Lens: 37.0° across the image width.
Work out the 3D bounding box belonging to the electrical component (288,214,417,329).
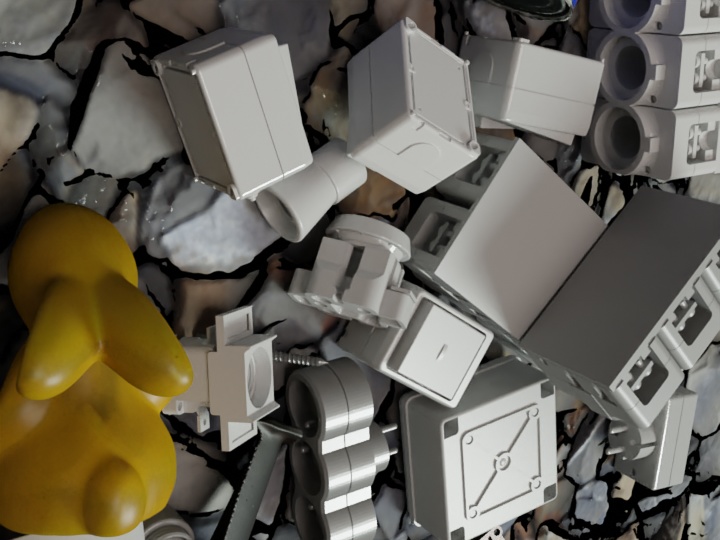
[{"bbox_3d":[0.000,0.000,0.692,0.058,0.078,0.057,54,51,-68],"label":"electrical component"}]

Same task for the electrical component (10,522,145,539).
[{"bbox_3d":[-0.169,0.183,0.602,0.108,0.108,0.060,-5,69,-33],"label":"electrical component"}]

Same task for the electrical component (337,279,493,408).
[{"bbox_3d":[0.045,0.051,0.742,0.096,0.061,0.061,31,87,-36],"label":"electrical component"}]

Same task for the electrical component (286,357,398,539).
[{"bbox_3d":[-0.005,0.125,0.736,0.074,0.052,0.138,-13,112,-30],"label":"electrical component"}]

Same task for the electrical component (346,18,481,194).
[{"bbox_3d":[0.029,-0.105,0.672,0.062,0.061,0.096,26,47,-36],"label":"electrical component"}]

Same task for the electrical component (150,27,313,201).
[{"bbox_3d":[-0.068,-0.087,0.622,0.061,0.062,0.096,-29,119,-23],"label":"electrical component"}]

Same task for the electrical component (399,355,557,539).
[{"bbox_3d":[0.089,0.132,0.800,0.109,0.056,0.108,-17,113,-29],"label":"electrical component"}]

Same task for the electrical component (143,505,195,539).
[{"bbox_3d":[-0.122,0.173,0.667,0.043,0.062,0.043,-11,110,-31],"label":"electrical component"}]

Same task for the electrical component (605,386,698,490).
[{"bbox_3d":[0.236,0.139,0.905,0.076,0.047,0.083,-4,107,-33],"label":"electrical component"}]

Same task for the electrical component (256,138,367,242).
[{"bbox_3d":[-0.028,-0.053,0.673,0.065,0.044,0.044,-39,122,-24],"label":"electrical component"}]

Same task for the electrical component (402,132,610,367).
[{"bbox_3d":[0.120,-0.005,0.775,0.186,0.060,0.105,37,83,-36],"label":"electrical component"}]

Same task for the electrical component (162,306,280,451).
[{"bbox_3d":[-0.086,0.064,0.650,0.042,0.064,0.081,-19,109,-72],"label":"electrical component"}]

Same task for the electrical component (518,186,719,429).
[{"bbox_3d":[0.197,0.025,0.740,0.150,0.089,0.061,-51,125,-11],"label":"electrical component"}]

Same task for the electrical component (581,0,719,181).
[{"bbox_3d":[0.210,-0.147,0.772,0.062,0.089,0.150,-11,111,-31],"label":"electrical component"}]

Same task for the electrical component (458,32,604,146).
[{"bbox_3d":[0.117,-0.122,0.735,0.096,0.062,0.061,4,102,-35],"label":"electrical component"}]
